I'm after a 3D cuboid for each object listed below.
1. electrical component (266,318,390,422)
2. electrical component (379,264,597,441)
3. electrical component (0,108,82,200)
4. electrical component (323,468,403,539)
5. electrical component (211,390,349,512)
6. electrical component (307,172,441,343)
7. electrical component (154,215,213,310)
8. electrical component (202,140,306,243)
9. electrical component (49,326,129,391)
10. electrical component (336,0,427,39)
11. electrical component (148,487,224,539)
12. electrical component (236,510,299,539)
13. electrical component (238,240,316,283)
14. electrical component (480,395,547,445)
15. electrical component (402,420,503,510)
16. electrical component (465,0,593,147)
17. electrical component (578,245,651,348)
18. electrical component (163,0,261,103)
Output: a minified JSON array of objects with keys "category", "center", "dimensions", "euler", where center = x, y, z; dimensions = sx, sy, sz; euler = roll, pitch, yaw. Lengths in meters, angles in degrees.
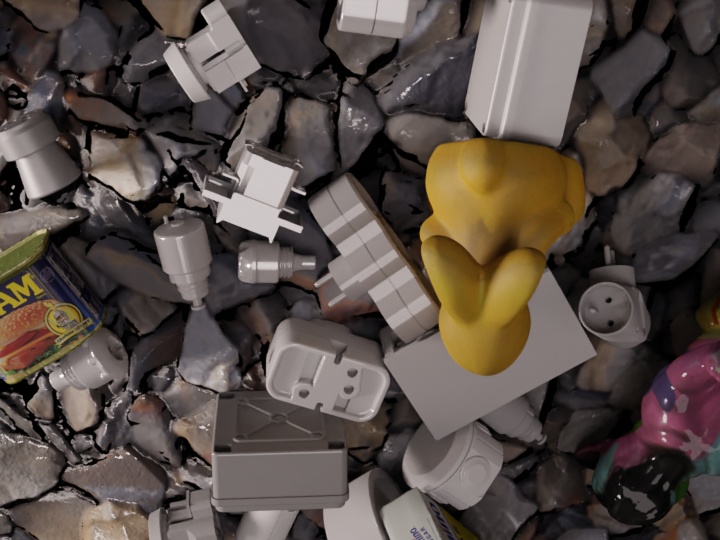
[{"category":"electrical component","center":[-0.027,0.079,0.885],"dimensions":[0.095,0.059,0.053],"euler":[17,111,-12]},{"category":"electrical component","center":[0.102,0.058,0.886],"dimensions":[0.150,0.061,0.089],"euler":[-30,113,8]},{"category":"electrical component","center":[-0.241,-0.087,0.803],"dimensions":[0.045,0.045,0.055],"euler":[-23,113,5]},{"category":"electrical component","center":[0.008,0.233,0.933],"dimensions":[0.060,0.108,0.108],"euler":[-27,113,14]},{"category":"electrical component","center":[-0.066,0.146,0.885],"dimensions":[0.109,0.108,0.056],"euler":[-1,111,-4]},{"category":"electrical component","center":[0.000,0.000,0.843],"dimensions":[0.074,0.052,0.138],"euler":[-34,93,10]},{"category":"electrical component","center":[-0.136,-0.005,0.850],"dimensions":[0.040,0.040,0.078],"euler":[-10,114,0]},{"category":"electrical component","center":[-0.078,-0.063,0.830],"dimensions":[0.081,0.042,0.063],"euler":[20,107,-14]},{"category":"electrical component","center":[-0.224,0.078,0.877],"dimensions":[0.062,0.048,0.048],"euler":[-29,113,14]},{"category":"electrical component","center":[0.019,-0.216,0.764],"dimensions":[0.059,0.053,0.095],"euler":[6,113,-7]},{"category":"electrical component","center":[-0.152,0.233,0.944],"dimensions":[0.057,0.058,0.078],"euler":[-11,114,-3]},{"category":"electrical component","center":[-0.075,0.206,0.945],"dimensions":[0.043,0.043,0.081],"euler":[20,110,-13]},{"category":"electrical component","center":[-0.066,-0.006,0.859],"dimensions":[0.061,0.035,0.035],"euler":[1,113,-8]},{"category":"electrical component","center":[0.131,0.125,0.929],"dimensions":[0.078,0.040,0.040],"euler":[40,105,-20]},{"category":"electrical component","center":[0.079,0.160,0.920],"dimensions":[0.051,0.080,0.080],"euler":[37,106,-24]},{"category":"electrical component","center":[0.120,-0.154,0.787],"dimensions":[0.057,0.078,0.113],"euler":[5,113,-10]},{"category":"electrical component","center":[0.207,0.020,0.878],"dimensions":[0.043,0.077,0.079],"euler":[-8,76,24]},{"category":"electrical component","center":[-0.109,-0.154,0.786],"dimensions":[0.055,0.048,0.066],"euler":[-32,112,1]}]
